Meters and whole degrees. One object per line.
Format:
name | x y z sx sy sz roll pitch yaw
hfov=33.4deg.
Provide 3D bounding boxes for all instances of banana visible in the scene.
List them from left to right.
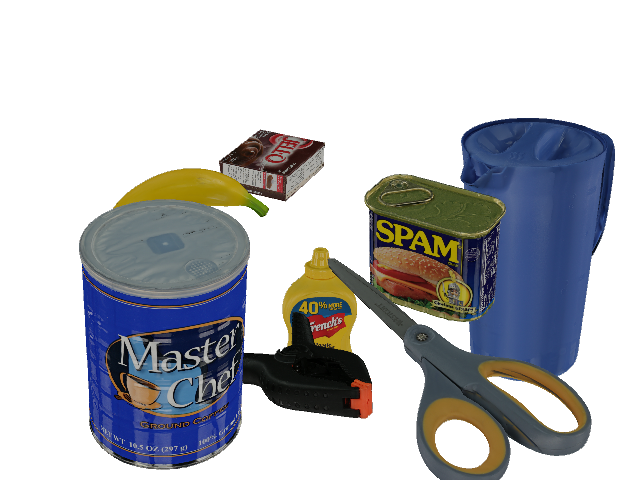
banana | -0.147 -0.030 1.022 0.198 0.069 0.037 -13 18 30

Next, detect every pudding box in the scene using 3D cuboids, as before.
pudding box | -0.057 -0.092 1.285 0.090 0.039 0.113 12 32 21

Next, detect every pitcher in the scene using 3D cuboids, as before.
pitcher | 0.211 0.007 1.043 0.149 0.243 0.145 2 26 9

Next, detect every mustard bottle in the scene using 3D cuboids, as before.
mustard bottle | -0.001 0.102 1.378 0.096 0.192 0.058 -1 19 -5

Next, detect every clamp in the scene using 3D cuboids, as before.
clamp | -0.020 0.111 0.961 0.210 0.036 0.164 12 22 43

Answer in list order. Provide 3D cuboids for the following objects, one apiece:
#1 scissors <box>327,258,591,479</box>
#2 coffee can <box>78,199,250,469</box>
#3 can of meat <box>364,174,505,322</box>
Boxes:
scissors | 0.049 0.070 0.584 0.202 0.016 0.096 26 48 36
coffee can | -0.099 0.059 0.681 0.103 0.140 0.103 3 32 -2
can of meat | 0.084 0.007 0.804 0.102 0.084 0.057 17 38 27
